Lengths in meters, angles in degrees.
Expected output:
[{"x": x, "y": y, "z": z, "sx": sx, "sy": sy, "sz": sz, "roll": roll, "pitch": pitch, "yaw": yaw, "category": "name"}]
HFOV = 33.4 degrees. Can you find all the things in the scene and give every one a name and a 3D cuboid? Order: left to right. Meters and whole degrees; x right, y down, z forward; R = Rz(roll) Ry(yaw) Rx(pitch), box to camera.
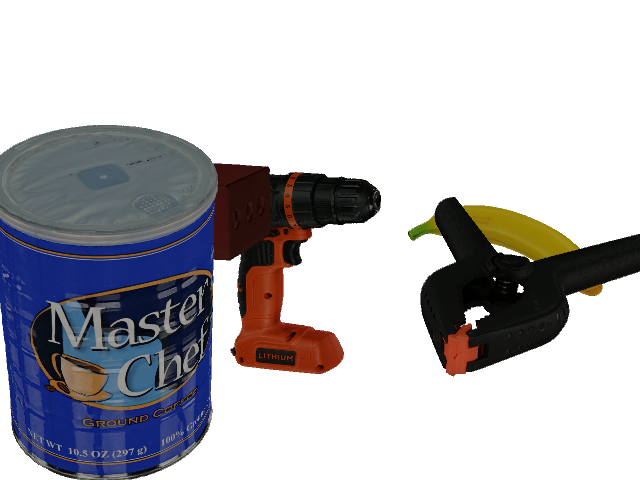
[{"x": -0.102, "y": 0.029, "z": 0.515, "sx": 0.103, "sy": 0.140, "sz": 0.103, "roll": 3, "pitch": 31, "yaw": -2, "category": "coffee can"}, {"x": -0.072, "y": -0.022, "z": 0.745, "sx": 0.051, "sy": 0.053, "sz": 0.078, "roll": 6, "pitch": 16, "yaw": 18, "category": "foam brick"}, {"x": -0.024, "y": 0.028, "z": 1.003, "sx": 0.185, "sy": 0.188, "sz": 0.057, "roll": 2, "pitch": 14, "yaw": 29, "category": "power drill"}, {"x": 0.117, "y": 0.025, "z": 0.717, "sx": 0.165, "sy": 0.036, "sz": 0.209, "roll": 15, "pitch": 30, "yaw": 30, "category": "clamp"}, {"x": 0.188, "y": 0.003, "z": 1.047, "sx": 0.198, "sy": 0.069, "sz": 0.037, "roll": 17, "pitch": -29, "yaw": 27, "category": "banana"}]
